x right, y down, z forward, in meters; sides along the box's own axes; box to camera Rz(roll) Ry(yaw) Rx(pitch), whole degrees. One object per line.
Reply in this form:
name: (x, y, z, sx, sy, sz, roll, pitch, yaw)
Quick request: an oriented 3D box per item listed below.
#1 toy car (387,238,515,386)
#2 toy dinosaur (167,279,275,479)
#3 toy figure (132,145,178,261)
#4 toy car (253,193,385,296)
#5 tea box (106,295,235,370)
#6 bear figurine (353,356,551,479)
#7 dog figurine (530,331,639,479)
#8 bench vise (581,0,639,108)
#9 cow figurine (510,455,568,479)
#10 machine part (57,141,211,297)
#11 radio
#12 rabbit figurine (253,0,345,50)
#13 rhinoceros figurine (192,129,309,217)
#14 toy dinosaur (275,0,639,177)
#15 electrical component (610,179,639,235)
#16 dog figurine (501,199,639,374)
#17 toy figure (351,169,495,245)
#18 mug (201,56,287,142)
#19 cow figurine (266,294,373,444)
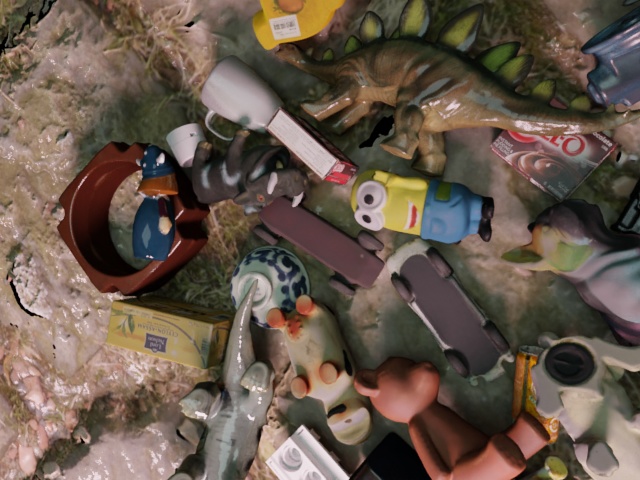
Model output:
toy car: (0.163, 0.090, 0.685, 0.073, 0.056, 0.202, -37, 80, 9)
toy dinosaur: (-0.128, 0.262, 0.739, 0.131, 0.192, 0.404, 20, 78, -1)
toy figure: (-0.224, -0.050, 0.727, 0.064, 0.058, 0.154, 4, 86, 11)
toy car: (-0.002, -0.002, 0.742, 0.202, 0.053, 0.089, 32, 89, 20)
tea box: (-0.211, 0.131, 0.790, 0.170, 0.098, 0.068, 9, 92, 20)
bear figurine: (0.145, 0.200, 0.635, 0.132, 0.120, 0.196, -53, 58, 28)
dog figurine: (0.310, 0.203, 0.599, 0.121, 0.190, 0.172, -21, 47, 11)
bench vise: (0.369, -0.265, 0.569, 0.224, 0.129, 0.240, -30, 99, 36)
cow figurine: (0.215, 0.314, 0.606, 0.068, 0.167, 0.098, 58, 140, 30)
machine part: (-0.283, -0.032, 0.821, 0.201, 0.087, 0.201, -42, 78, 13)
radio: (0.138, 0.349, 0.651, 0.230, 0.131, 0.073, 40, 102, 14)
rabbit figurine: (-0.020, -0.354, 0.703, 0.162, 0.121, 0.173, -14, 42, 17)
rhinoceros figurine: (-0.102, -0.088, 0.738, 0.191, 0.073, 0.112, 1, 72, 33)
toy dinosaur: (0.139, -0.186, 0.655, 0.472, 0.105, 0.198, 28, 97, 24)
electrical component: (0.397, -0.046, 0.609, 0.075, 0.047, 0.119, 34, 102, 15)
dog figurine: (0.322, 0.051, 0.603, 0.219, 0.108, 0.191, 24, 142, 39)
toy figure: (0.127, -0.042, 0.685, 0.180, 0.089, 0.082, 9, 96, 11)
mug: (-0.110, -0.189, 0.766, 0.107, 0.081, 0.109, 34, 96, 7)
cow figurine: (0.013, 0.174, 0.712, 0.085, 0.127, 0.195, -32, 66, 17)
